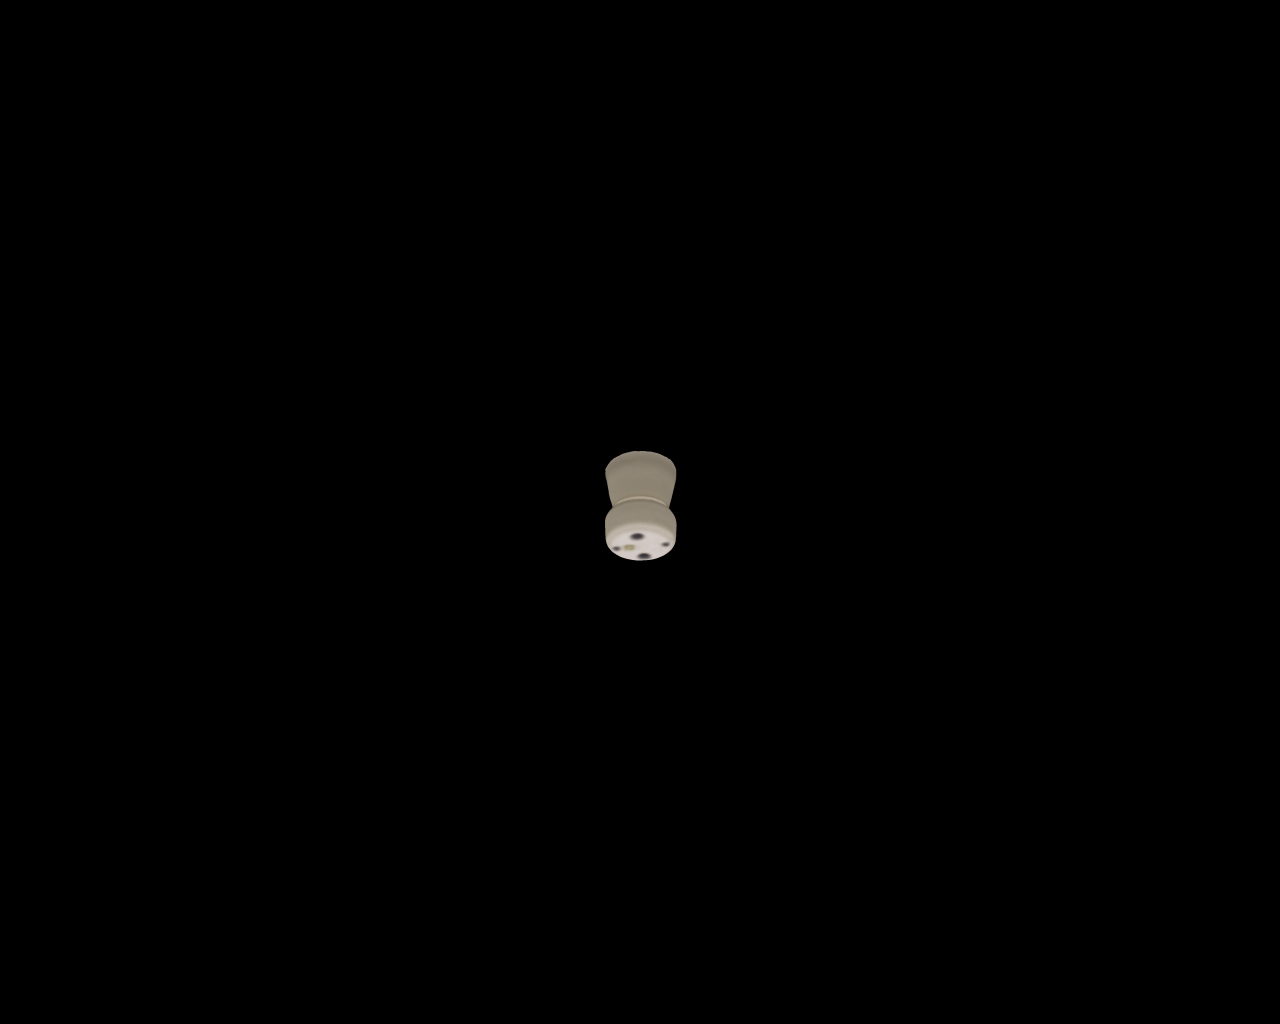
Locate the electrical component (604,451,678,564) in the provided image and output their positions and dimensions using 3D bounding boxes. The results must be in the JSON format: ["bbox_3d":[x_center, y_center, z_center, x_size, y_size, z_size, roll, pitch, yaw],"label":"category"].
[{"bbox_3d":[0.001,-0.003,0.650,0.045,0.055,0.044,0,-32,0],"label":"electrical component"}]
